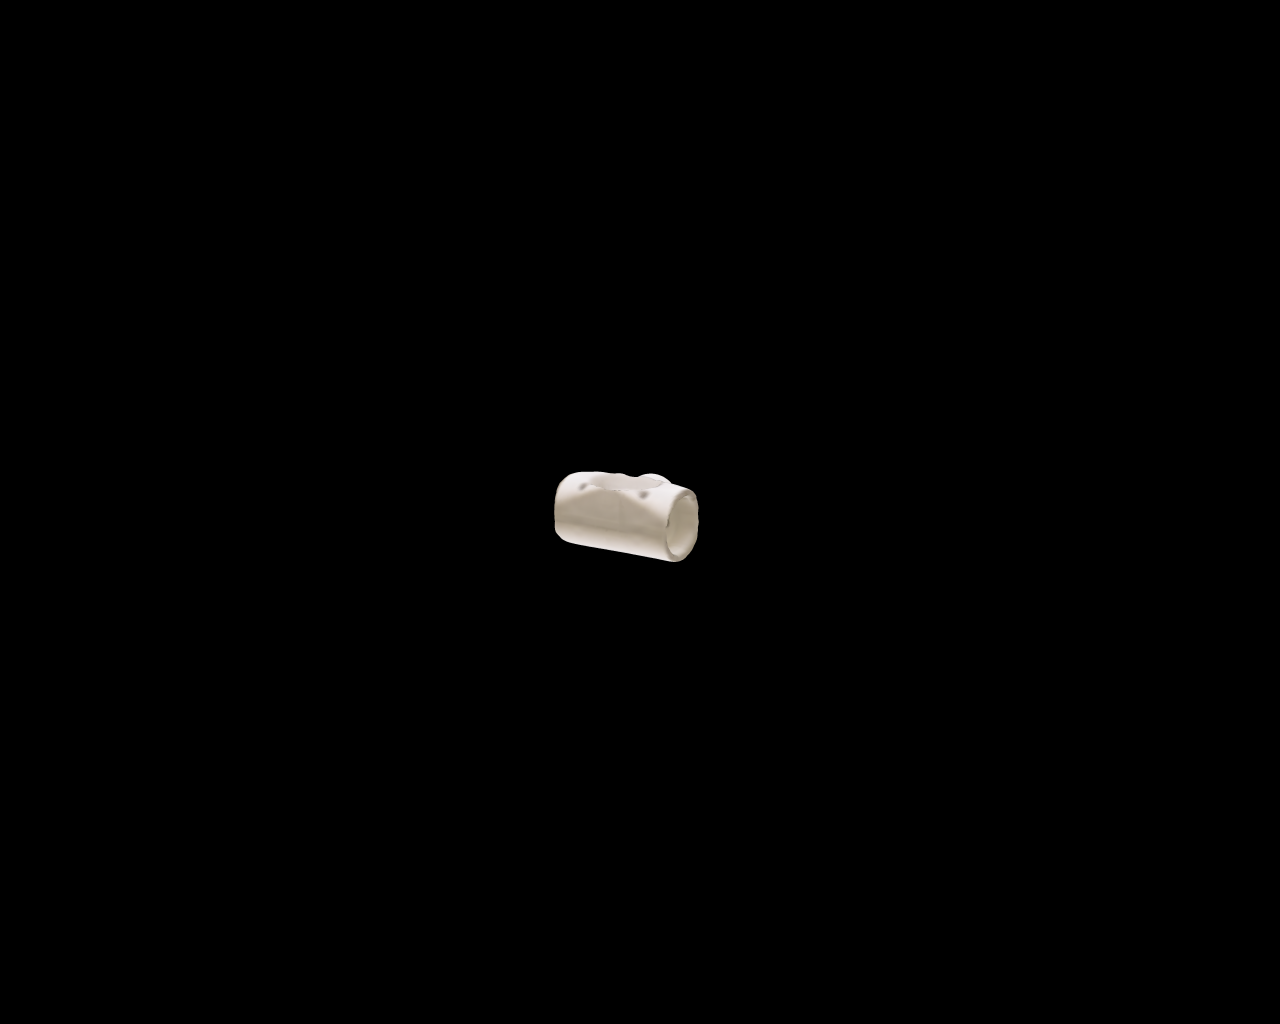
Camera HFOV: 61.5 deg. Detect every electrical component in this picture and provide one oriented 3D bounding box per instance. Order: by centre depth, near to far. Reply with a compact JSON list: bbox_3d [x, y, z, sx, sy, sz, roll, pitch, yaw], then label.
[{"bbox_3d":[0.001,-0.003,0.650,0.077,0.044,0.079,9,19,29],"label":"electrical component"}]
